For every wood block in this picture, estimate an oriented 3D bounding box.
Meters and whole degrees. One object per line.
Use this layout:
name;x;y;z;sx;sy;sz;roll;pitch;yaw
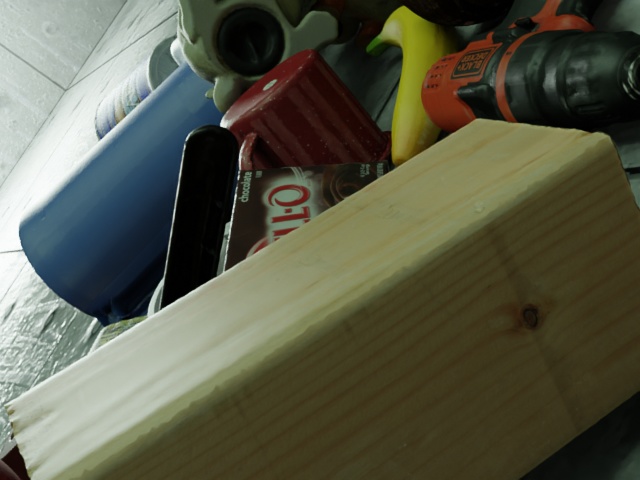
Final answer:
wood block;0.010;0.049;0.367;0.206;0.091;0.090;-31;19;-15

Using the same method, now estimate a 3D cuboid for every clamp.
clamp;-0.072;0.064;0.532;0.210;0.036;0.164;114;163;-60

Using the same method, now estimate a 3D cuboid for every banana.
banana;0.065;-0.114;0.700;0.198;0.037;0.070;-92;26;-60

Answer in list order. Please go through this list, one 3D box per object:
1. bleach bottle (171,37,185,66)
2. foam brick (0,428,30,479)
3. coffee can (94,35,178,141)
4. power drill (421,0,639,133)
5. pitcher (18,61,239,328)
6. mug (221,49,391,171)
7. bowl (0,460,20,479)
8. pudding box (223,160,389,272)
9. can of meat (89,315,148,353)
bleach bottle;-0.022;-0.238;0.993;0.250;0.068;0.103;-45;19;-16
foam brick;-0.212;0.156;0.854;0.078;0.051;0.053;-42;23;29
coffee can;-0.169;-0.145;1.154;0.141;0.102;0.102;-28;33;50
power drill;0.139;-0.133;0.533;0.187;0.057;0.185;-57;21;-7
pitcher;-0.128;-0.043;0.899;0.243;0.149;0.145;-42;7;22
mug;-0.016;-0.062;0.692;0.093;0.081;0.117;-23;25;45
bowl;-0.242;0.226;0.748;0.162;0.055;0.162;17;-91;-84
pudding box;-0.004;0.001;0.593;0.113;0.090;0.039;-88;-6;-57
can of meat;-0.124;0.100;0.725;0.102;0.057;0.083;-14;39;38
